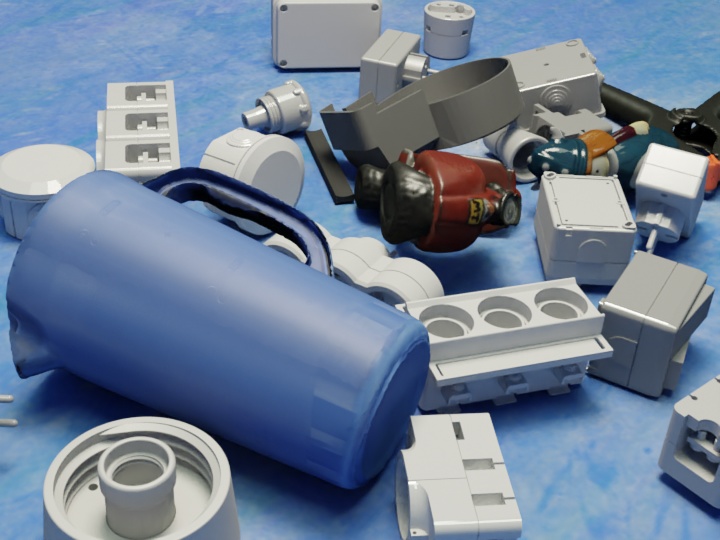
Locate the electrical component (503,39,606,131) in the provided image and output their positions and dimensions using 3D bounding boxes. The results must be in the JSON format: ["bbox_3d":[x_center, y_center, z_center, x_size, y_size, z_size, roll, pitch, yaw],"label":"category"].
[{"bbox_3d":[0.184,-0.179,1.044,0.100,0.048,0.099,-12,34,7],"label":"electrical component"}]

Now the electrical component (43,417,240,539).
[{"bbox_3d":[-0.120,0.126,0.585,0.108,0.060,0.108,3,34,-2],"label":"electrical component"}]

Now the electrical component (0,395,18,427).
[{"bbox_3d":[-0.240,0.081,0.625,0.079,0.077,0.044,2,34,-2],"label":"electrical component"}]

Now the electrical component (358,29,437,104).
[{"bbox_3d":[0.048,-0.200,1.083,0.076,0.047,0.083,14,36,14],"label":"electrical component"}]

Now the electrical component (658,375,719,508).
[{"bbox_3d":[0.232,0.100,0.660,0.089,0.055,0.050,-23,43,-33],"label":"electrical component"}]

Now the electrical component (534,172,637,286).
[{"bbox_3d":[0.173,-0.033,0.843,0.062,0.061,0.096,3,35,-1],"label":"electrical component"}]

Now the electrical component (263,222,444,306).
[{"bbox_3d":[0.000,0.000,0.785,0.138,0.052,0.074,21,39,24],"label":"electrical component"}]

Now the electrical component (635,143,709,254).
[{"bbox_3d":[0.244,-0.046,0.865,0.047,0.083,0.075,18,76,20],"label":"electrical component"}]

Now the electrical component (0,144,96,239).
[{"bbox_3d":[-0.250,-0.063,0.853,0.080,0.051,0.080,3,35,-2],"label":"electrical component"}]

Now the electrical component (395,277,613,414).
[{"bbox_3d":[0.092,0.050,0.712,0.121,0.063,0.078,-8,36,-16],"label":"electrical component"}]

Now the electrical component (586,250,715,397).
[{"bbox_3d":[0.205,0.034,0.748,0.061,0.061,0.096,20,38,23],"label":"electrical component"}]

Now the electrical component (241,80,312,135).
[{"bbox_3d":[-0.079,-0.146,0.997,0.062,0.048,0.048,-22,42,-22],"label":"electrical component"}]

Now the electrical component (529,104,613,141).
[{"bbox_3d":[0.193,-0.119,0.985,0.064,0.042,0.081,-14,39,-30],"label":"electrical component"}]

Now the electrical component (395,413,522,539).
[{"bbox_3d":[0.051,0.128,0.608,0.056,0.050,0.089,-1,35,-7],"label":"electrical component"}]

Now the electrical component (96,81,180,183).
[{"bbox_3d":[-0.174,-0.076,0.846,0.062,0.089,0.150,-3,35,-10],"label":"electrical component"}]

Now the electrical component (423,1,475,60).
[{"bbox_3d":[0.096,-0.261,1.175,0.055,0.047,0.055,3,35,-2],"label":"electrical component"}]

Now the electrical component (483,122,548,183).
[{"bbox_3d":[0.139,-0.112,0.971,0.044,0.044,0.065,-10,32,-19],"label":"electrical component"}]

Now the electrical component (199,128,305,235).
[{"bbox_3d":[-0.086,-0.072,0.859,0.051,0.080,0.080,22,38,33],"label":"electrical component"}]

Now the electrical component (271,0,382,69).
[{"bbox_3d":[-0.036,-0.255,1.127,0.113,0.078,0.057,-3,32,-9],"label":"electrical component"}]
